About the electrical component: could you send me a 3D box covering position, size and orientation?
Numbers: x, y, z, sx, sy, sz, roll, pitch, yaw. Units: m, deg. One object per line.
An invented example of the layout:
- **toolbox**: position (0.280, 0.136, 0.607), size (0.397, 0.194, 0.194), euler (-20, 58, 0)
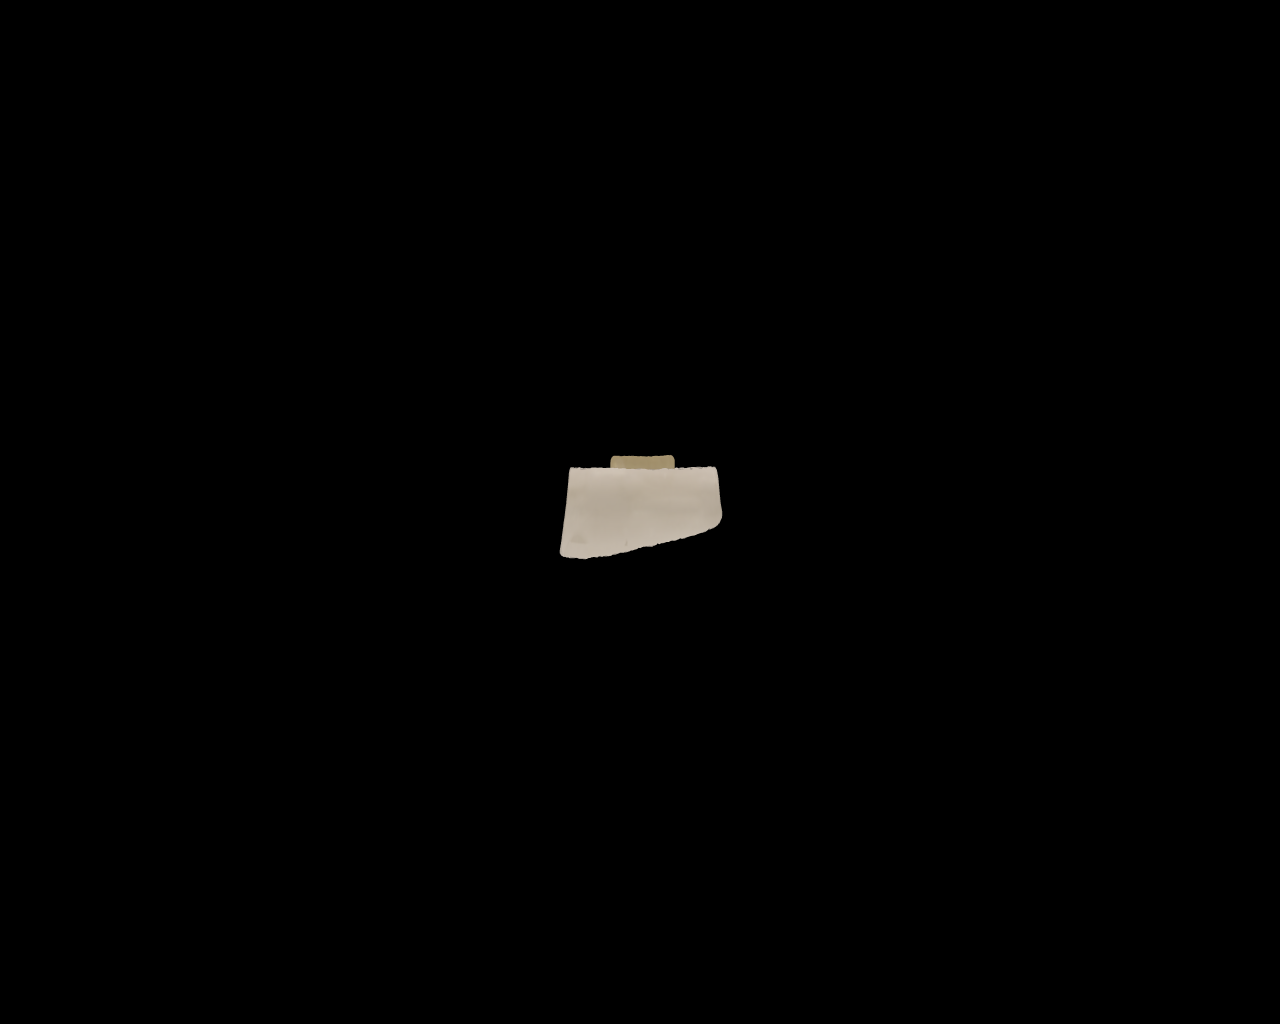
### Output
- **electrical component**: position (0.001, -0.003, 0.650), size (0.099, 0.064, 0.099), euler (0, 2, 0)
